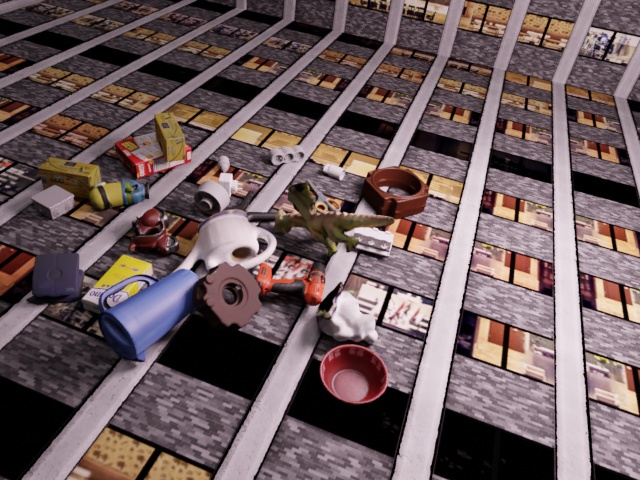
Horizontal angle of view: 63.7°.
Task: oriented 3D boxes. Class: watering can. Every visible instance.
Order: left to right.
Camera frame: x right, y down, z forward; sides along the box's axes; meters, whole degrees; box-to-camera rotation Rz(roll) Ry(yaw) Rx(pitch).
[{"bbox_3d":[-0.303,0.023,1.472,0.349,0.101,0.229,-15,43,-13],"label":"watering can"}]

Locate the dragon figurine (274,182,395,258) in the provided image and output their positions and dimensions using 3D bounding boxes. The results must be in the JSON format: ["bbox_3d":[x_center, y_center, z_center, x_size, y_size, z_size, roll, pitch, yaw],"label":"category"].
[{"bbox_3d":[0.005,-0.075,1.495,0.240,0.405,0.125,41,53,-22],"label":"dragon figurine"}]

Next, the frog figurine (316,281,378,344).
[{"bbox_3d":[0.074,0.208,1.333,0.158,0.121,0.140,41,27,-16],"label":"frog figurine"}]
